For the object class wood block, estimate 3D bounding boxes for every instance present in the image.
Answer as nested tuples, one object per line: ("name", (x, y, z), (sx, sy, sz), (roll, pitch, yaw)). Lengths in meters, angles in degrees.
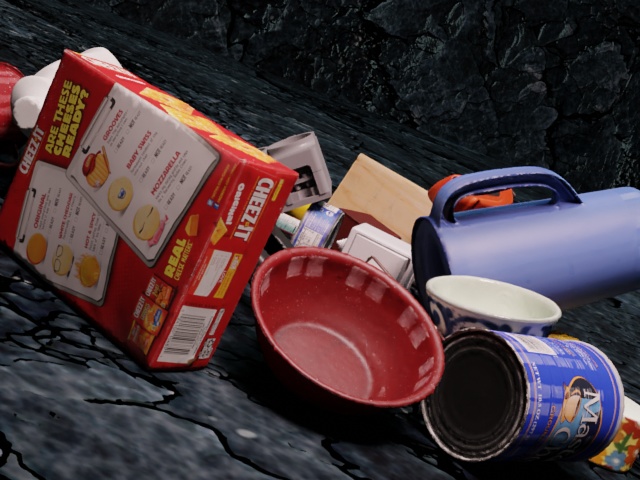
("wood block", (0.120, -0.022, 1.393), (0.206, 0.090, 0.090), (35, 3, 41))

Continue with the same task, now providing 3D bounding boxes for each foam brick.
("foam brick", (0.051, 0.001, 1.297), (0.052, 0.051, 0.078), (12, 17, -33))

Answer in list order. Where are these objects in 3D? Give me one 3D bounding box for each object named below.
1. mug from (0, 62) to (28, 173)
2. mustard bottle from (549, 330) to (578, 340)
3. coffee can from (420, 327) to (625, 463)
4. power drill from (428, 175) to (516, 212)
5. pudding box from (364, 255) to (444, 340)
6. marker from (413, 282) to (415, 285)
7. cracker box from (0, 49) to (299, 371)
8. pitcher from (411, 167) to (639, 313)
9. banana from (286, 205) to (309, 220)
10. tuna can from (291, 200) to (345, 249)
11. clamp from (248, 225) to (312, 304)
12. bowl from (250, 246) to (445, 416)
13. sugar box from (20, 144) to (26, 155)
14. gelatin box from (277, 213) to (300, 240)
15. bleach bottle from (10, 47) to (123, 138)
("mug", (-0.332, -0.116, 1.035), (0.117, 0.093, 0.081), (62, 25, 4))
("mustard bottle", (0.211, 0.128, 1.045), (0.096, 0.058, 0.191), (25, 12, 23))
("coffee can", (0.163, 0.127, 0.856), (0.140, 0.103, 0.103), (11, 17, -44))
("power drill", (0.180, 0.021, 1.225), (0.184, 0.057, 0.187), (6, 64, -37))
("pudding box", (0.076, 0.078, 0.934), (0.114, 0.039, 0.090), (47, -6, 45))
("marker", (0.133, 0.058, 1.282), (0.020, 0.020, 0.121), (14, 16, -38))
("cracker box", (-0.137, -0.025, 0.799), (0.214, 0.164, 0.072), (33, 13, 35))
("pitcher", (0.222, 0.009, 1.091), (0.242, 0.145, 0.149), (-12, -19, -10))
("banana", (-0.023, -0.049, 1.409), (0.069, 0.037, 0.198), (18, 12, -23))
("tuna can", (-0.007, 0.001, 1.109), (0.034, 0.086, 0.086), (26, 13, 5))
("clamp", (-0.058, -0.011, 0.939), (0.164, 0.036, 0.210), (19, 30, -55))
("bowl", (0.012, 0.079, 0.816), (0.162, 0.055, 0.162), (20, 36, -15))
("sugar box", (-0.217, -0.053, 1.049), (0.093, 0.048, 0.176), (12, 13, -44))
("gelatin box", (-0.046, -0.008, 1.211), (0.089, 0.030, 0.073), (24, 14, 0))
("bleach bottle", (-0.246, -0.137, 1.045), (0.102, 0.068, 0.250), (56, 10, -5))
